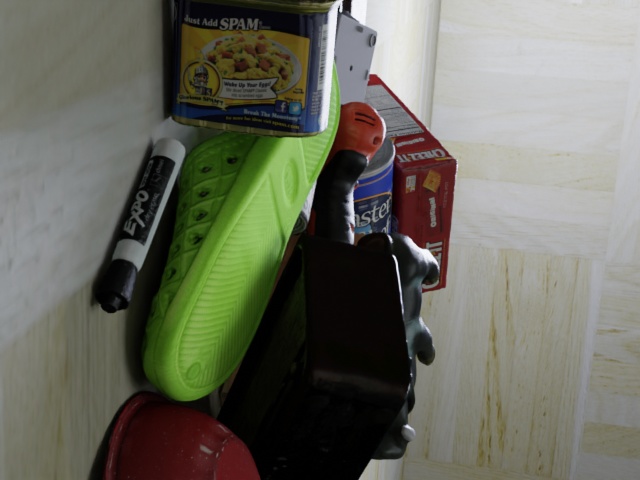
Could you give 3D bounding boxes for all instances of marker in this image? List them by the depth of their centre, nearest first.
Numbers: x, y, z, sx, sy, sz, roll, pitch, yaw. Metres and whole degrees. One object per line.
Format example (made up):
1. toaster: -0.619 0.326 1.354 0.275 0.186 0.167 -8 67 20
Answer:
1. marker: -0.100 -0.009 0.601 0.020 0.020 0.121 84 15 -50

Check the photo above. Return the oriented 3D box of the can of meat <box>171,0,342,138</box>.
1. can of meat: -0.041 -0.111 0.650 0.057 0.102 0.084 -56 153 -66

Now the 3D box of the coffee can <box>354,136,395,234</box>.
1. coffee can: 0.021 -0.031 1.057 0.102 0.103 0.140 -71 164 -54

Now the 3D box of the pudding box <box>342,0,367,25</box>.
1. pudding box: 0.024 -0.222 1.158 0.113 0.039 0.090 -58 152 -72

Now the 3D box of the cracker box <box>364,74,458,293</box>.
1. cracker box: 0.073 -0.064 1.168 0.214 0.072 0.164 -123 -154 -51

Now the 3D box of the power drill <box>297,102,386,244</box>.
1. power drill: -0.006 0.001 0.887 0.185 0.057 0.187 127 -27 -55

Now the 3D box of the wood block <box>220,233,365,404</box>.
1. wood block: -0.016 0.090 0.952 0.206 0.091 0.090 -73 165 -46

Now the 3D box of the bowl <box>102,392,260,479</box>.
1. bowl: -0.072 0.168 0.646 0.162 0.055 0.162 -11 90 -77

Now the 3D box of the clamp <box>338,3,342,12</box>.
1. clamp: 0.004 -0.212 1.045 0.120 0.039 0.171 -46 134 -64

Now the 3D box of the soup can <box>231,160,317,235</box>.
1. soup can: -0.033 -0.062 0.825 0.068 0.068 0.102 74 24 -65
